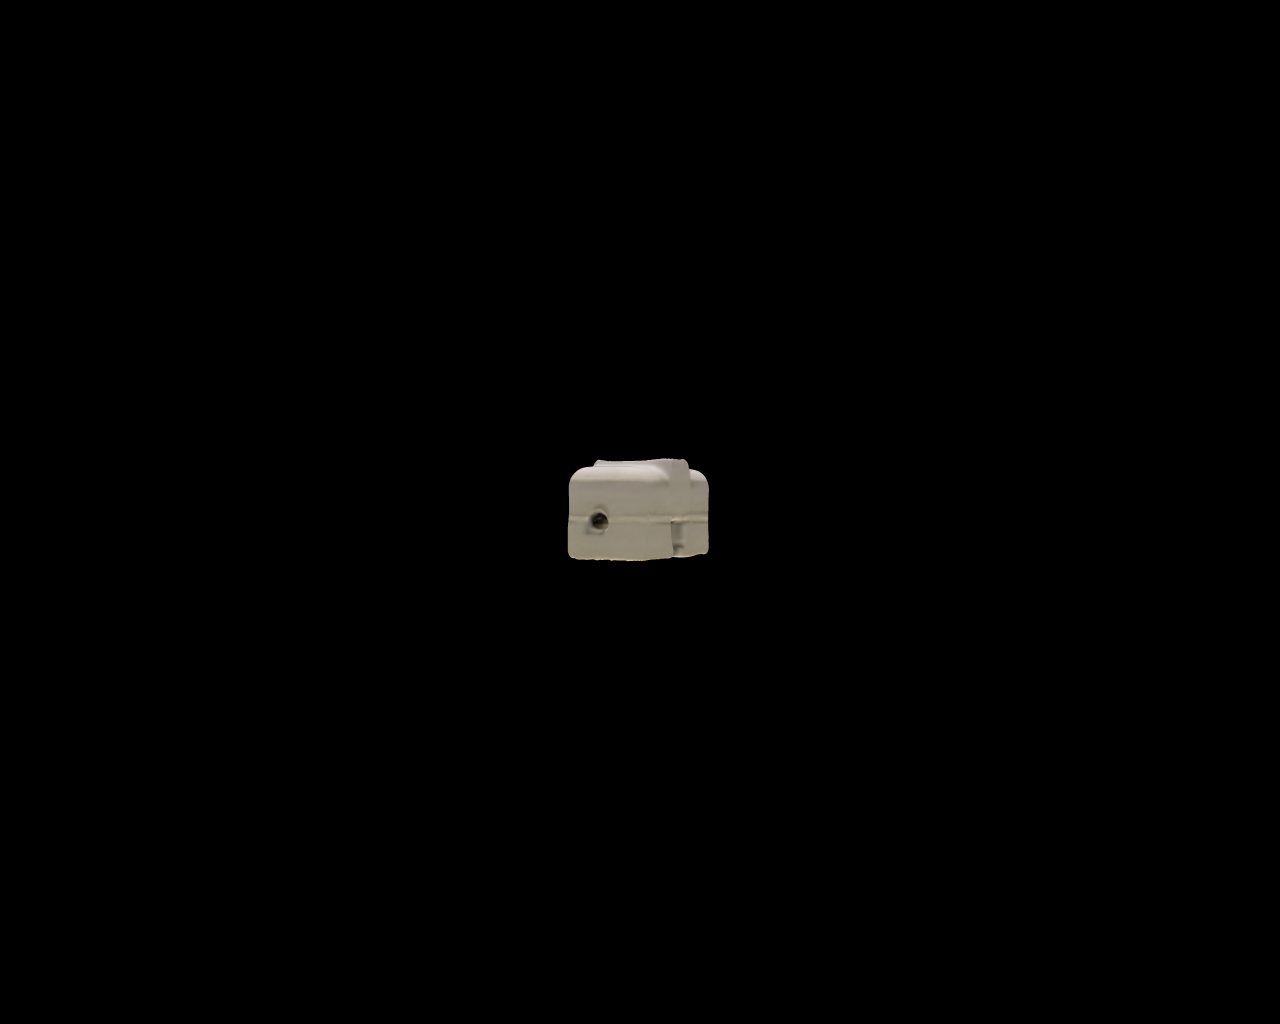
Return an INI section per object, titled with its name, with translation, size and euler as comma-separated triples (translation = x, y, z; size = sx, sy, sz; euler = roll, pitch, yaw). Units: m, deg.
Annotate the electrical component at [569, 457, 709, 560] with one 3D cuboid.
[electrical component]
translation = 0.001, -0.003, 0.650
size = 0.054, 0.059, 0.095
euler = 0, 0, 32
